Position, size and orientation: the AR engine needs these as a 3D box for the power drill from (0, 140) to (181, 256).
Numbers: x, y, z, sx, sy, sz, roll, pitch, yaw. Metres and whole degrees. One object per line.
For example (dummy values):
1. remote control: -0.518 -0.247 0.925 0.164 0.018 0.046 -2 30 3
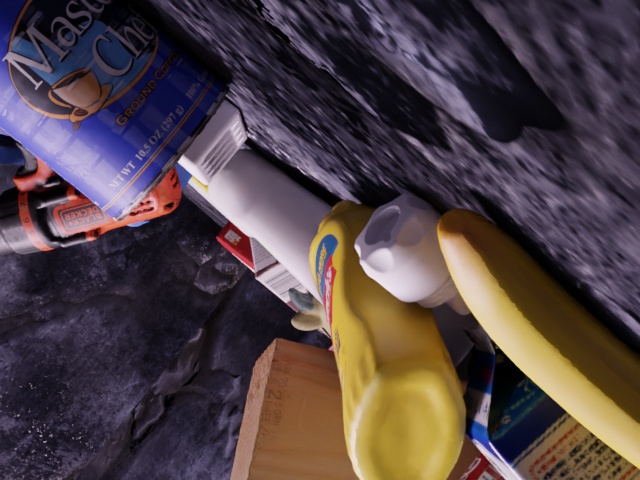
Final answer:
1. power drill: -0.209 -0.079 0.746 0.057 0.184 0.187 -86 -21 -61

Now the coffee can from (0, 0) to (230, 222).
1. coffee can: -0.136 -0.093 0.598 0.140 0.103 0.103 40 176 -14

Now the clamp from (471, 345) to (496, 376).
1. clamp: 0.160 0.131 0.870 0.120 0.039 0.171 44 174 48

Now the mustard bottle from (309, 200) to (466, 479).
1. mustard bottle: 0.029 0.038 0.579 0.191 0.058 0.096 -103 7 -53

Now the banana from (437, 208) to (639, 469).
1. banana: 0.122 0.056 0.435 0.198 0.037 0.070 38 158 1

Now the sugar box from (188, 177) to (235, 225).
1. sugar box: -0.112 -0.074 0.991 0.176 0.048 0.093 45 174 -27

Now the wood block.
1. wood block: 0.056 0.133 0.661 0.206 0.090 0.091 14 161 -8

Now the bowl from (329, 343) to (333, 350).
1. bowl: 0.078 0.142 0.936 0.162 0.055 0.162 9 139 8

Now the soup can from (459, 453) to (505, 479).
1. soup can: 0.127 0.120 0.580 0.068 0.102 0.068 39 176 3

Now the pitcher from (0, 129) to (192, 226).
1. pitcher: -0.218 -0.114 0.851 0.243 0.149 0.145 35 175 8

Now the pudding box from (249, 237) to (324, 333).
1. pudding box: -0.018 0.015 0.916 0.113 0.039 0.090 46 -157 -48

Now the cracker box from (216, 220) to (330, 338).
1. cracker box: 0.005 0.053 1.159 0.164 0.072 0.213 35 174 32

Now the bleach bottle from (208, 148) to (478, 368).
1. bleach bottle: -0.005 0.001 0.749 0.251 0.068 0.102 39 177 32
